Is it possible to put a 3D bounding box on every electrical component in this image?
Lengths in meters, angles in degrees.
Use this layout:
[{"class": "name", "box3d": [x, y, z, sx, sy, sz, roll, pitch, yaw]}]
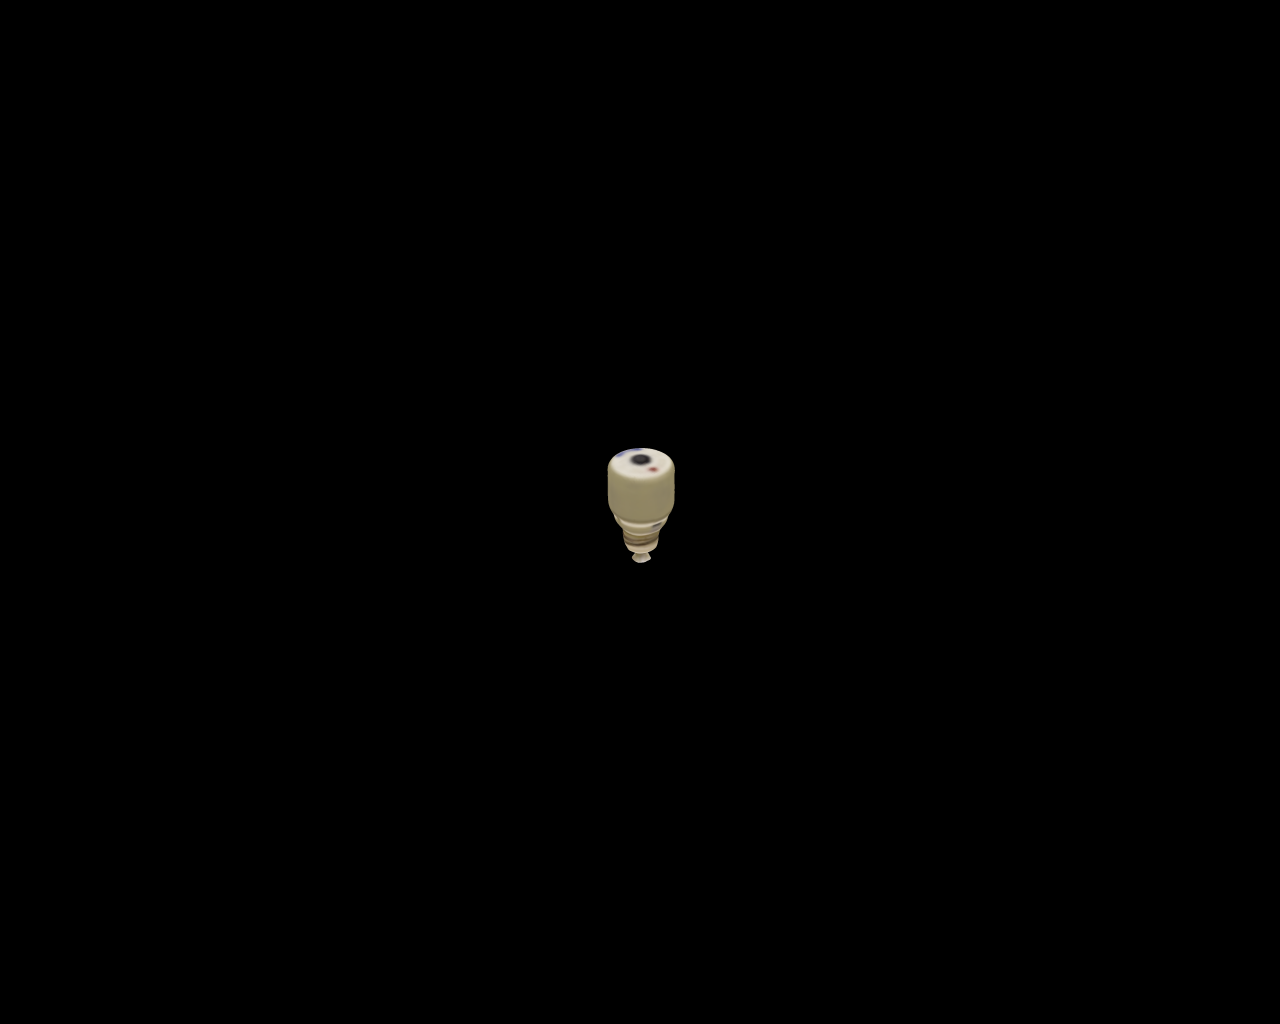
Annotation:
[{"class": "electrical component", "box3d": [0.001, -0.003, 0.650, 0.040, 0.078, 0.040, 0, 34, 0]}]
